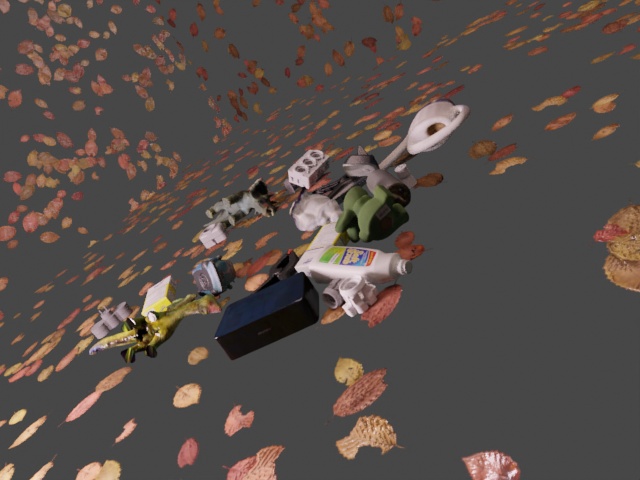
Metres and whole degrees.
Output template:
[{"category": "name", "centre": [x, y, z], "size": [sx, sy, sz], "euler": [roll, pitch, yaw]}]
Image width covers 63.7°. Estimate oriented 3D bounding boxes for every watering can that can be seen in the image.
[{"category": "watering can", "centre": [0.309, -0.323, 1.591], "size": [0.343, 0.103, 0.229], "euler": [-29, 21, 32]}]

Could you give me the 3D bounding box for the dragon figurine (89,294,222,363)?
[{"category": "dragon figurine", "centre": [-0.450, 0.229, 1.460], "size": [0.407, 0.121, 0.246], "euler": [-15, 10, 31]}]

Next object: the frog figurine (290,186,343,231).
[{"category": "frog figurine", "centre": [0.005, -0.076, 1.500], "size": [0.160, 0.120, 0.140], "euler": [17, 32, 16]}]
